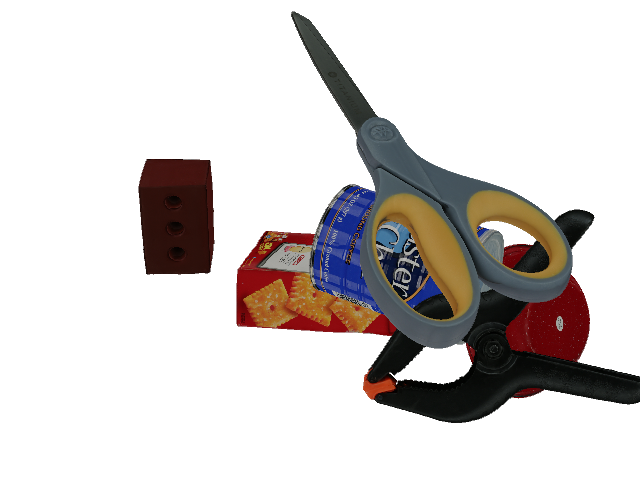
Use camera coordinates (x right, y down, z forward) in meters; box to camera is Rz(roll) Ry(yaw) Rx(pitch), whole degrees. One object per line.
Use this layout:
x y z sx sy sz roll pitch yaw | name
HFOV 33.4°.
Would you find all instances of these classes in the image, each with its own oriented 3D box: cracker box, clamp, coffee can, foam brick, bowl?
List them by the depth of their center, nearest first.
0.113 0.070 0.645 0.171 0.120 0.039 -29 -7 8 | clamp
-0.112 -0.019 0.841 0.053 0.078 0.051 -1 27 0 | foam brick
0.076 0.019 0.934 0.140 0.103 0.102 20 8 24 | coffee can
0.225 0.084 1.095 0.161 0.162 0.055 0 -1 -34 | bowl
0.029 0.046 1.140 0.214 0.072 0.164 4 14 6 | cracker box

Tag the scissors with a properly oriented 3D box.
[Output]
0.046 -0.038 0.469 0.096 0.202 0.016 -1 -42 -11 | scissors
